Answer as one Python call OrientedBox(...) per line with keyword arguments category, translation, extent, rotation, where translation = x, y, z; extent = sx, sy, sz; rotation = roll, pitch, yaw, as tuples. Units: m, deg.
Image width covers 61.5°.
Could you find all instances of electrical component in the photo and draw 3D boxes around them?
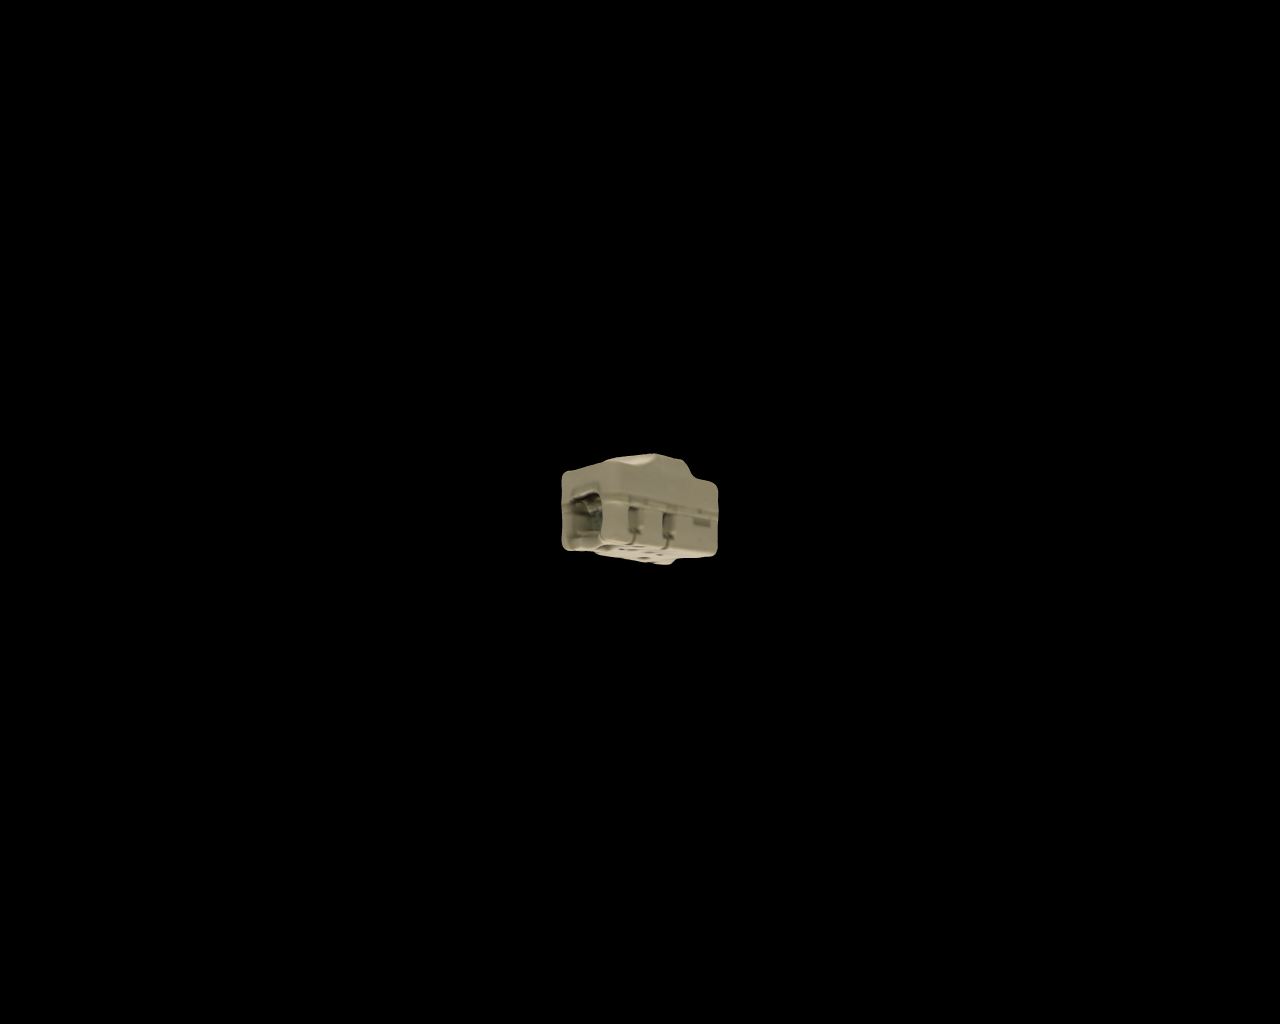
OrientedBox(category="electrical component", translation=(0.001, -0.003, 0.650), extent=(0.089, 0.056, 0.050), rotation=(11, -16, -42))
